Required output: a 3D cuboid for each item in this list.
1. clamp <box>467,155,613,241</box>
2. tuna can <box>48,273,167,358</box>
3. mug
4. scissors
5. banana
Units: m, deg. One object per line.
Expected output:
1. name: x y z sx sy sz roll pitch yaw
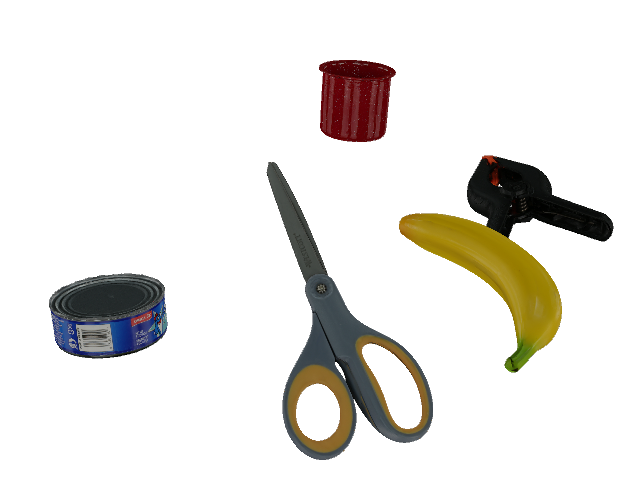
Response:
1. clamp: 0.195 -0.034 0.991 0.120 0.039 0.171 -3 33 -2
2. tuna can: -0.158 0.056 0.801 0.086 0.034 0.086 -3 20 1
3. mug: 0.048 -0.173 1.307 0.093 0.081 0.117 17 26 29
4. scissors: -0.011 0.047 0.651 0.096 0.202 0.016 -33 -21 -13
5. banana: 0.127 0.023 0.801 0.069 0.037 0.198 -10 32 -17
